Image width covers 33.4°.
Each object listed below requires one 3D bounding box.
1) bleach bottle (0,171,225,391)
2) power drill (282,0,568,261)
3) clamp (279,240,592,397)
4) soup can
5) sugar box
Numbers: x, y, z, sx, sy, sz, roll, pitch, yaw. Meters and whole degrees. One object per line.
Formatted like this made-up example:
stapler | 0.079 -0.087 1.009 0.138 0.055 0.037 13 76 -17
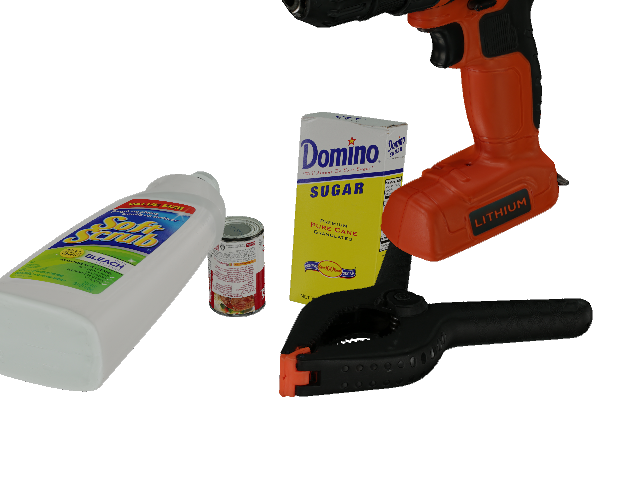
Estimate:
bleach bottle | -0.142 0.010 0.776 0.103 0.068 0.250 11 30 14
power drill | 0.066 -0.086 0.556 0.184 0.188 0.057 -22 37 -25
clamp | 0.048 0.047 0.688 0.209 0.036 0.165 -17 30 -34
soup can | -0.100 0.030 1.262 0.068 0.102 0.068 0 25 0
sugar box | 0.024 -0.024 0.969 0.093 0.176 0.048 11 17 31
